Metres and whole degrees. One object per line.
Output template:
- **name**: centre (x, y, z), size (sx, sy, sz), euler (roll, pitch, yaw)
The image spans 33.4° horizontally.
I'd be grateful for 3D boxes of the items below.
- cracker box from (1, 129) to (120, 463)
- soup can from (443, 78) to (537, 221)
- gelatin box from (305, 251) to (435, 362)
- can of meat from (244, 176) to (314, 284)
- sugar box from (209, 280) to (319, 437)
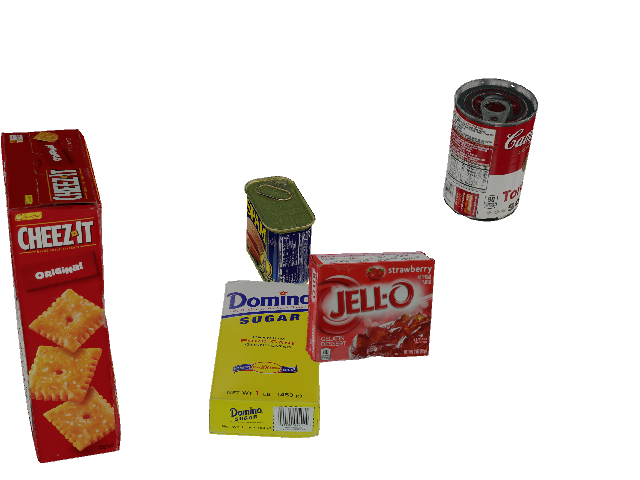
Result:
- **cracker box**: centre (-0.205, 0.038, 0.842), size (0.072, 0.214, 0.164), euler (-6, 27, -16)
- **soup can**: centre (0.141, -0.075, 0.899), size (0.068, 0.102, 0.068), euler (1, 40, -1)
- **gelatin box**: centre (0.035, 0.047, 0.767), size (0.089, 0.073, 0.030), euler (-1, 14, -15)
- **can of meat**: centre (-0.046, -0.008, 1.165), size (0.057, 0.084, 0.102), euler (-10, 38, -18)
- **sugar box**: centre (-0.046, 0.101, 0.953), size (0.093, 0.048, 0.176), euler (3, 34, -2)
